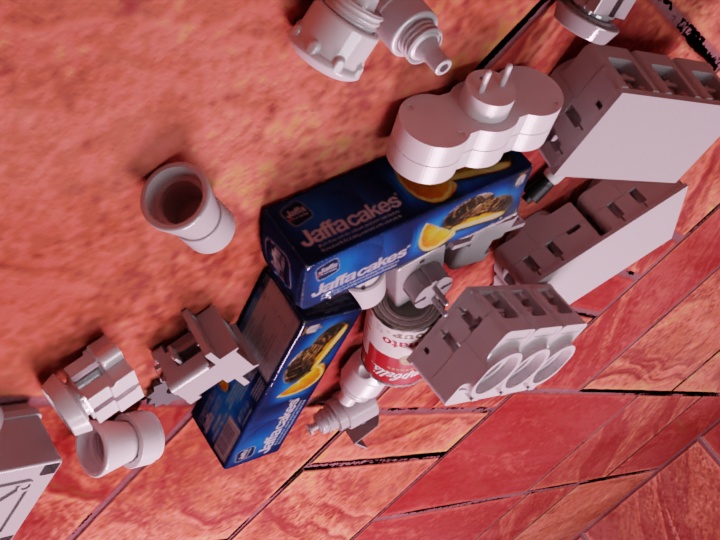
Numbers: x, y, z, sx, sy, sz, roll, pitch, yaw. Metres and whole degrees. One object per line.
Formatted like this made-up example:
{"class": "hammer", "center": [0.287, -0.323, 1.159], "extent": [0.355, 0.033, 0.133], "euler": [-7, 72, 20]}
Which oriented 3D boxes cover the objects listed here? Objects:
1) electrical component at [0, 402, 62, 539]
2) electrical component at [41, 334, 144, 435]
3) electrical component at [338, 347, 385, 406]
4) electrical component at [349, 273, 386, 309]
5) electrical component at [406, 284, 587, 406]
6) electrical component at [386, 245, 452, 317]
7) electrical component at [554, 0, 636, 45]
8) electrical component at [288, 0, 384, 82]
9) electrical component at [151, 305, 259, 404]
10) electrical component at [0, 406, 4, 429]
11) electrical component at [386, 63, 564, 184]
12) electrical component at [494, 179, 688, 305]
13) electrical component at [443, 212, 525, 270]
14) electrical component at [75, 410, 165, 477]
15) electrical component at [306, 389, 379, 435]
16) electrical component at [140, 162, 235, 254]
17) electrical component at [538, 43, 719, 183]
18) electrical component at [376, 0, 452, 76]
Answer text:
{"class": "electrical component", "center": [-0.280, 0.150, 0.740], "extent": [0.109, 0.056, 0.108], "euler": [-3, 139, -49]}
{"class": "electrical component", "center": [-0.188, 0.083, 0.754], "extent": [0.055, 0.048, 0.066], "euler": [-36, 156, -19]}
{"class": "electrical component", "center": [0.001, 0.106, 1.030], "extent": [0.043, 0.043, 0.062], "euler": [-9, 144, -44]}
{"class": "electrical component", "center": [0.000, 0.000, 0.852], "extent": [0.040, 0.040, 0.078], "euler": [-30, 154, -13]}
{"class": "electrical component", "center": [0.126, 0.066, 0.943], "extent": [0.150, 0.061, 0.089], "euler": [0, 134, -53]}
{"class": "electrical component", "center": [0.050, 0.005, 0.880], "extent": [0.047, 0.076, 0.065], "euler": [-29, 154, -15]}
{"class": "electrical component", "center": [0.164, -0.188, 0.733], "extent": [0.066, 0.048, 0.055], "euler": [-6, 134, -47]}
{"class": "electrical component", "center": [-0.007, -0.140, 0.602], "extent": [0.048, 0.048, 0.062], "euler": [5, 126, -54]}
{"class": "electrical component", "center": [-0.119, 0.066, 0.815], "extent": [0.064, 0.042, 0.081], "euler": [-33, 153, 2]}
{"class": "electrical component", "center": [-0.290, 0.093, 0.636], "extent": [0.138, 0.052, 0.073], "euler": [-28, 133, -16]}
{"class": "electrical component", "center": [0.086, -0.114, 0.752], "extent": [0.138, 0.052, 0.073], "euler": [-21, 151, -29]}
{"class": "electrical component", "center": [0.220, -0.029, 1.054], "extent": [0.186, 0.060, 0.105], "euler": [-32, 154, -9]}
{"class": "electrical component", "center": [0.092, -0.036, 0.906], "extent": [0.081, 0.042, 0.063], "euler": [-18, 153, -32]}
{"class": "electrical component", "center": [-0.188, 0.135, 0.843], "extent": [0.055, 0.045, 0.045], "euler": [-6, 142, -47]}
{"class": "electrical component", "center": [-0.018, 0.140, 1.070], "extent": [0.078, 0.040, 0.040], "euler": [-27, 153, -19]}
{"class": "electrical component", "center": [-0.103, -0.035, 0.665], "extent": [0.044, 0.044, 0.065], "euler": [-36, 159, 0]}
{"class": "electrical component", "center": [0.216, -0.124, 0.857], "extent": [0.150, 0.061, 0.089], "euler": [-1, 142, -36]}
{"class": "electrical component", "center": [0.032, -0.138, 0.631], "extent": [0.035, 0.061, 0.035], "euler": [-29, 154, -16]}
